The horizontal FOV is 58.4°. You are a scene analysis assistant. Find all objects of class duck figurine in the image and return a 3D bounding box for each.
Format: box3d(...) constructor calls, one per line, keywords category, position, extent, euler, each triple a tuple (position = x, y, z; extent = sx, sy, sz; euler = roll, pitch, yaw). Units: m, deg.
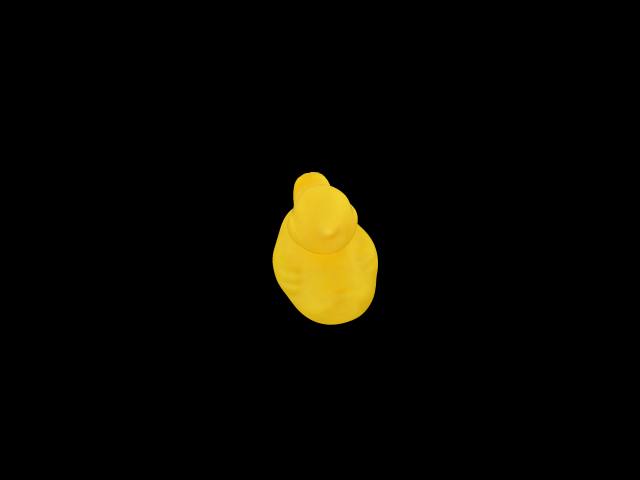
box3d(category="duck figurine", position=(0.004, 0.001, 0.400), extent=(0.077, 0.086, 0.104), euler=(-13, 62, -7))
